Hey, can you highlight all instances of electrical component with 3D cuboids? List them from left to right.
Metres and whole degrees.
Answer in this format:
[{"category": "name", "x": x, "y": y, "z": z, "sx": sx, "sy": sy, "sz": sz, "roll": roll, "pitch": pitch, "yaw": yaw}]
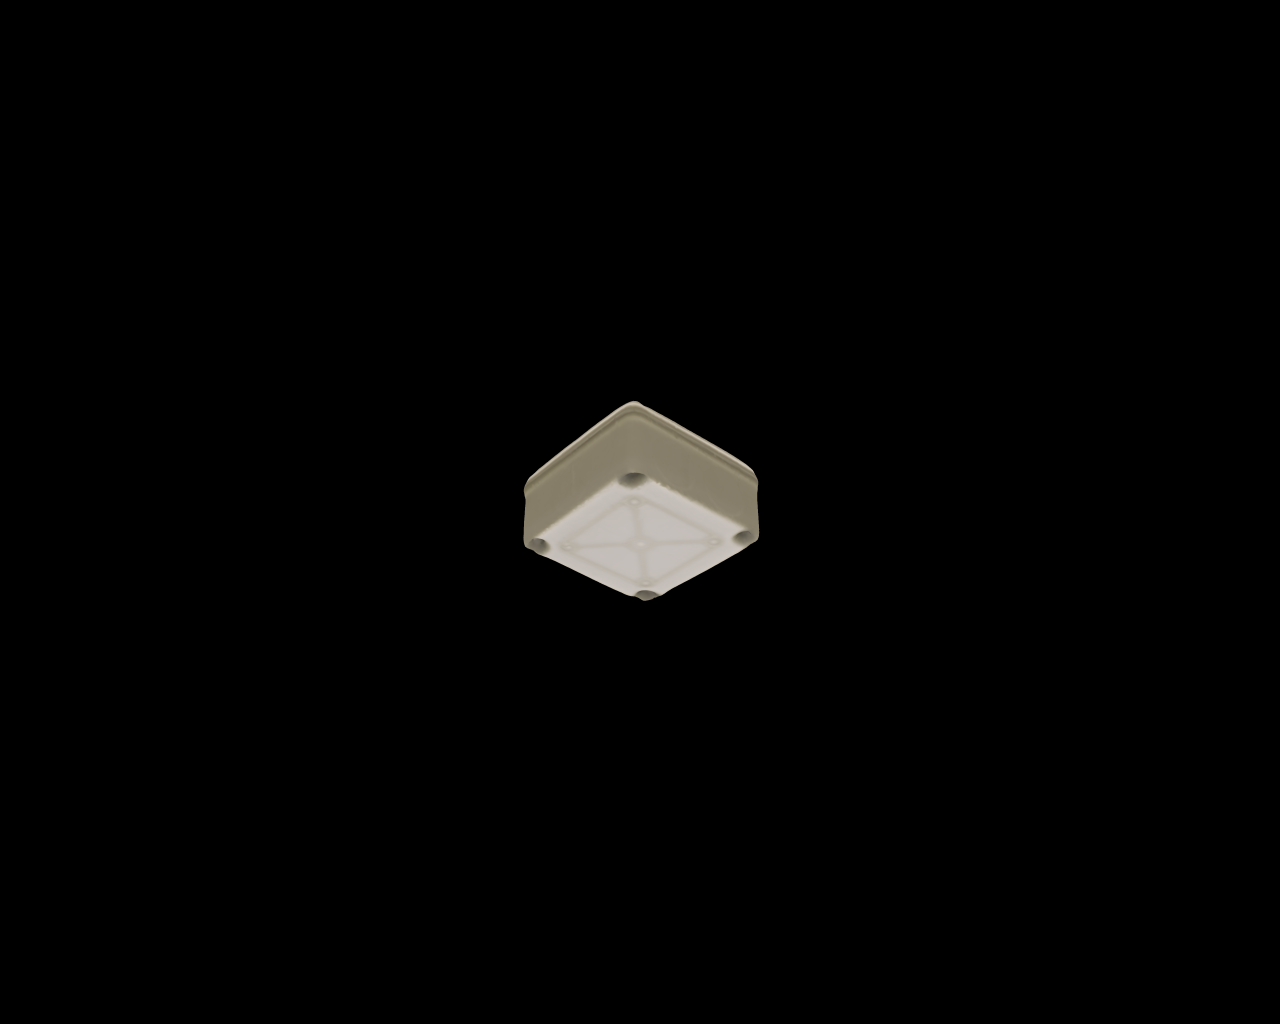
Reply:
[{"category": "electrical component", "x": 0.001, "y": -0.003, "z": 0.650, "sx": 0.108, "sy": 0.056, "sz": 0.108, "roll": 27, "pitch": -44, "yaw": -33}]
